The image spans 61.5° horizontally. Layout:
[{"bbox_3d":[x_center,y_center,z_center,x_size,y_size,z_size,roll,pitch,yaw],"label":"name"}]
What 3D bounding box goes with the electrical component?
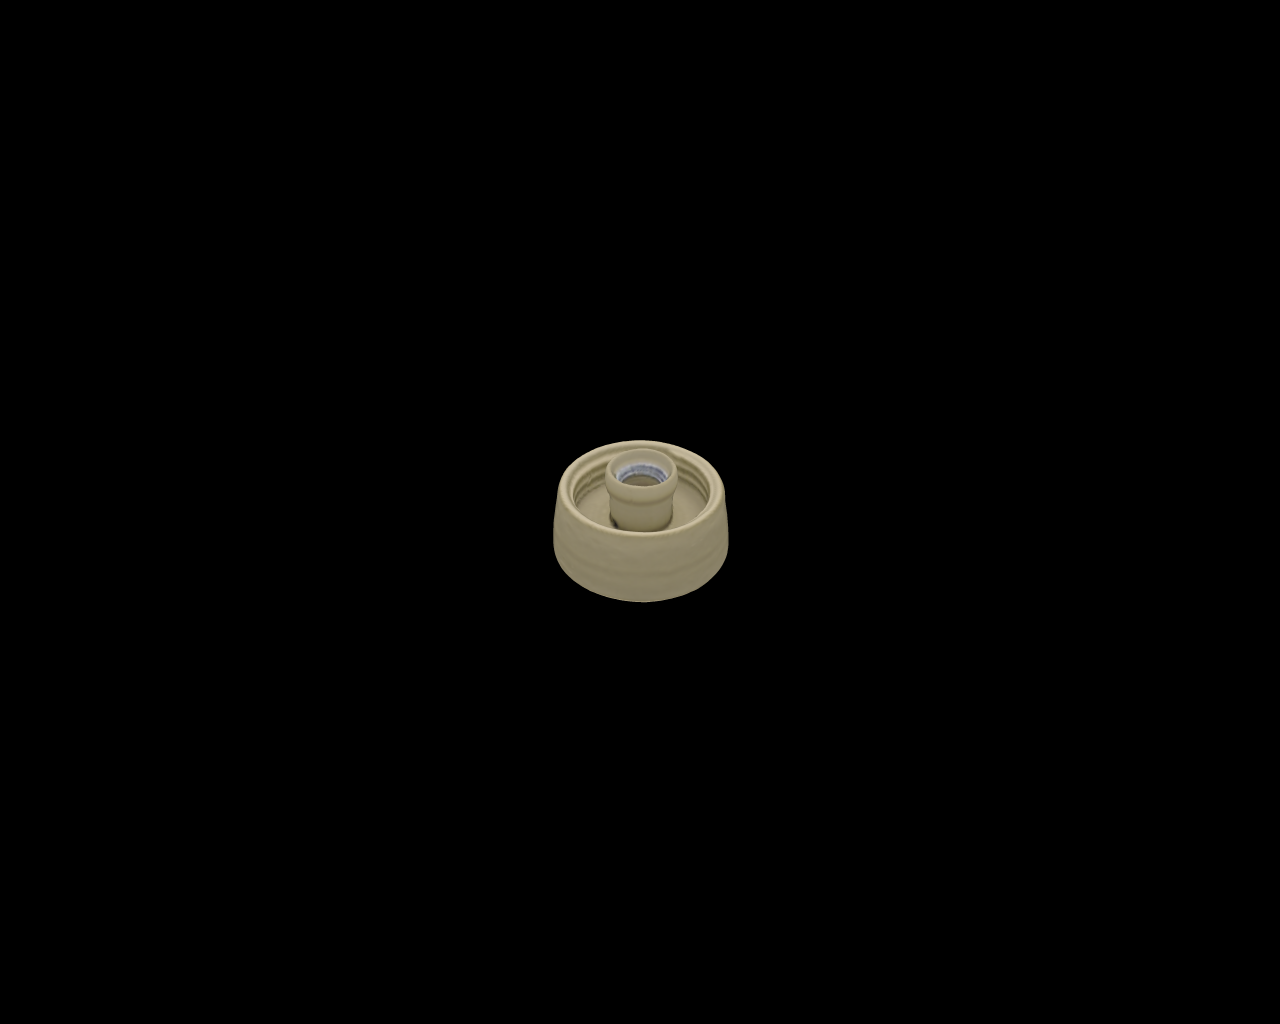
[{"bbox_3d":[0.001,-0.003,0.650,0.108,0.060,0.108,0,37,0],"label":"electrical component"}]
